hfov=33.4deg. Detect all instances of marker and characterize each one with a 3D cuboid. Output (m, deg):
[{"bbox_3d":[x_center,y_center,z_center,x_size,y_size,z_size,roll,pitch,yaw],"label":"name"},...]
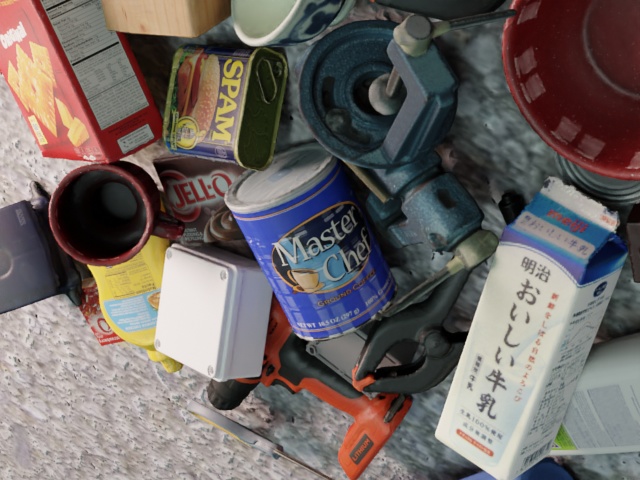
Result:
[{"bbox_3d":[0.173,0.015,0.880,0.020,0.020,0.121,-9,115,35],"label":"marker"}]

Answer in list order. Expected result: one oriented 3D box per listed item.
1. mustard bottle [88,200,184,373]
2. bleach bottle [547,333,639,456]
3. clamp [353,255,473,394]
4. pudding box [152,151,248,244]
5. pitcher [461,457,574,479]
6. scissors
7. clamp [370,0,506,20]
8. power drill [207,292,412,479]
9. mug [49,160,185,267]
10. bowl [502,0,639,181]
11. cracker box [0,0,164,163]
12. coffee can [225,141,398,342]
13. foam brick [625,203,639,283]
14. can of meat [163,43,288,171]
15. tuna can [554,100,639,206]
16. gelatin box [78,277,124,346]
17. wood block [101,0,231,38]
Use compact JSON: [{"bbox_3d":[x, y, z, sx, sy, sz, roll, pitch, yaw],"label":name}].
[{"bbox_3d":[-0.178,0.048,1.075,0.096,0.058,0.191,-14,108,13],"label":"mustard bottle"},{"bbox_3d":[0.217,0.134,0.906,0.251,0.068,0.102,-16,108,40],"label":"bleach bottle"},{"bbox_3d":[0.109,0.087,0.920,0.172,0.039,0.120,-40,95,15],"label":"clamp"},{"bbox_3d":[-0.091,-0.046,0.987,0.114,0.039,0.090,-5,117,34],"label":"pudding box"},{"bbox_3d":[0.142,0.303,1.021,0.149,0.145,0.243,26,137,-31],"label":"pitcher"},{"bbox_3d":[-0.050,0.219,1.114,0.202,0.016,0.096,24,167,21],"label":"scissors"},{"bbox_3d":[0.130,-0.201,0.752,0.210,0.036,0.164,-20,110,38],"label":"clamp"},{"bbox_3d":[-0.017,0.153,1.061,0.187,0.057,0.185,36,132,6],"label":"power drill"},{"bbox_3d":[-0.180,-0.026,0.976,0.117,0.081,0.093,14,101,-1],"label":"mug"},{"bbox_3d":[0.203,-0.122,0.701,0.162,0.055,0.162,25,135,27],"label":"bowl"},{"bbox_3d":[-0.236,-0.175,0.932,0.164,0.072,0.213,11,130,55],"label":"cracker box"},{"bbox_3d":[-0.006,0.001,0.918,0.103,0.102,0.140,-8,119,35],"label":"coffee can"},{"bbox_3d":[0.271,-0.002,0.788,0.078,0.051,0.053,0,119,31],"label":"foam brick"},{"bbox_3d":[-0.082,-0.115,0.905,0.084,0.057,0.102,11,92,30],"label":"can of meat"},{"bbox_3d":[0.219,-0.070,0.786,0.086,0.033,0.086,16,127,22],"label":"tuna can"},{"bbox_3d":[-0.217,0.072,1.148,0.089,0.030,0.073,-13,112,37],"label":"gelatin box"},{"bbox_3d":[-0.124,-0.272,0.823,0.090,0.090,0.206,10,124,25],"label":"wood block"}]
